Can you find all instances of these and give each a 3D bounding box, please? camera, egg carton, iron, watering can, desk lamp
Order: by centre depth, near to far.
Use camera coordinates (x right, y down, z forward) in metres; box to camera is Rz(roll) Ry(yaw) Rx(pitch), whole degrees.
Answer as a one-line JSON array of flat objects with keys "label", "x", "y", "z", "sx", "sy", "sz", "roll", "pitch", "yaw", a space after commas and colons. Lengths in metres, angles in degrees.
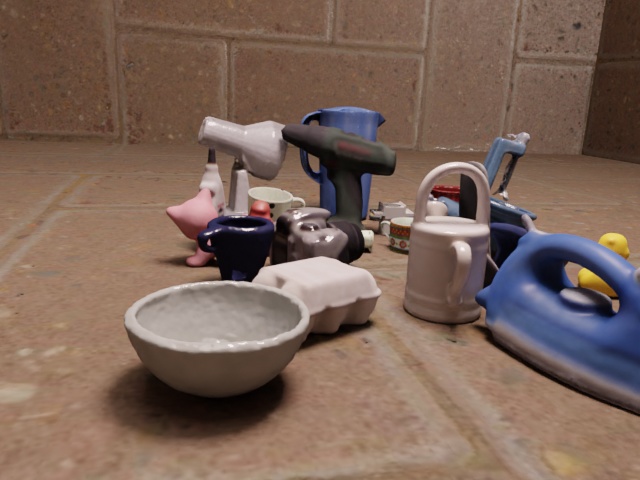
[{"label": "iron", "x": 0.280, "y": 0.065, "z": 0.591, "sx": 0.119, "sy": 0.141, "sz": 0.257, "roll": -4, "pitch": 16, "yaw": -23}, {"label": "egg carton", "x": -0.007, "y": 0.067, "z": 0.676, "sx": 0.151, "sy": 0.069, "sz": 0.107, "roll": -10, "pitch": 19, "yaw": -41}, {"label": "watering can", "x": 0.160, "y": -0.004, "z": 0.732, "sx": 0.101, "sy": 0.194, "sz": 0.172, "roll": -4, "pitch": 16, "yaw": -24}, {"label": "camera", "x": 0.008, "y": 0.003, "z": 0.865, "sx": 0.137, "sy": 0.101, "sz": 0.142, "roll": -7, "pitch": 17, "yaw": -32}, {"label": "desk lamp", "x": -0.170, "y": -0.142, "z": 1.172, "sx": 0.204, "sy": 0.213, "sz": 0.117, "roll": -3, "pitch": 16, "yaw": -22}]

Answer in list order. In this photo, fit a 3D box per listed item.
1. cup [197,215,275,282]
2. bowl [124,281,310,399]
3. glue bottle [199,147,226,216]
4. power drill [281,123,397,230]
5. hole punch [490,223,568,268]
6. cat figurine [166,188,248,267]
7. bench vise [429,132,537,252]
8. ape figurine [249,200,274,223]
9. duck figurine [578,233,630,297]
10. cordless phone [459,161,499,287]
[{"label": "cup", "x": -0.117, "y": 0.021, "z": 0.782, "sx": 0.091, "sy": 0.095, "sz": 0.118, "roll": 14, "pitch": 18, "yaw": 37}, {"label": "bowl", "x": -0.093, "y": 0.097, "z": 0.530, "sx": 0.167, "sy": 0.075, "sz": 0.167, "roll": 3, "pitch": 14, "yaw": 0}, {"label": "glue bottle", "x": -0.184, "y": -0.070, "z": 0.970, "sx": 0.037, "sy": 0.173, "sz": 0.078, "roll": 4, "pitch": 14, "yaw": 5}, {"label": "power drill", "x": 0.032, "y": -0.119, "z": 1.128, "sx": 0.229, "sy": 0.208, "sz": 0.076, "roll": 5, "pitch": 15, "yaw": 8}, {"label": "hole punch", "x": 0.318, "y": 0.018, "z": 0.885, "sx": 0.101, "sy": 0.091, "sz": 0.108, "roll": -6, "pitch": 17, "yaw": -30}, {"label": "cat figurine", "x": -0.168, "y": -0.019, "z": 0.886, "sx": 0.127, "sy": 0.118, "sz": 0.067, "roll": 5, "pitch": 15, "yaw": 10}, {"label": "bench vise", "x": 0.285, "y": -0.075, "z": 0.984, "sx": 0.208, "sy": 0.220, "sz": 0.121, "roll": -2, "pitch": 15, "yaw": -18}, {"label": "ape figurine", "x": -0.102, "y": -0.020, "z": 0.954, "sx": 0.077, "sy": 0.092, "sz": 0.076, "roll": 3, "pitch": 14, "yaw": 3}, {"label": "duck figurine", "x": 0.432, "y": 0.033, "z": 0.857, "sx": 0.077, "sy": 0.086, "sz": 0.105, "roll": 12, "pitch": 17, "yaw": 33}, {"label": "cordless phone", "x": 0.211, "y": -0.030, "z": 0.862, "sx": 0.094, "sy": 0.185, "sz": 0.147, "roll": -3, "pitch": 15, "yaw": -19}]
